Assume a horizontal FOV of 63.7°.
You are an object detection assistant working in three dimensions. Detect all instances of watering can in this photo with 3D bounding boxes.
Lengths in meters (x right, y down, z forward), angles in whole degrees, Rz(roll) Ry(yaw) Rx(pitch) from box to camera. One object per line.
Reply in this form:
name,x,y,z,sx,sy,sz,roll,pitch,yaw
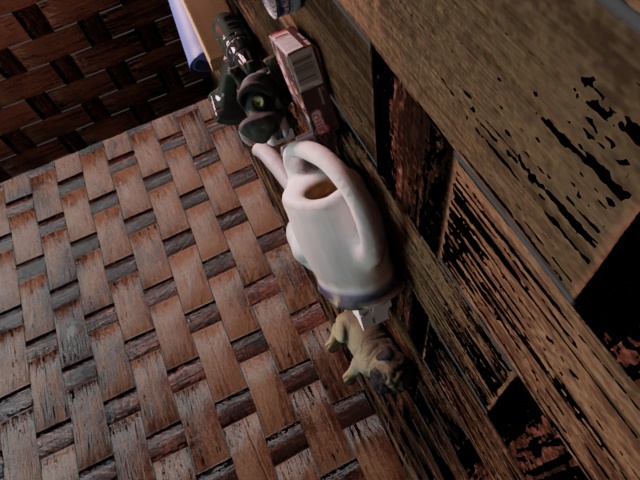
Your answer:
watering can,0.002,-0.035,0.696,0.351,0.104,0.221,33,148,64

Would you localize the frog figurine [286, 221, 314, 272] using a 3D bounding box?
frog figurine,-0.006,-0.019,0.860,0.157,0.122,0.139,51,-150,-68
